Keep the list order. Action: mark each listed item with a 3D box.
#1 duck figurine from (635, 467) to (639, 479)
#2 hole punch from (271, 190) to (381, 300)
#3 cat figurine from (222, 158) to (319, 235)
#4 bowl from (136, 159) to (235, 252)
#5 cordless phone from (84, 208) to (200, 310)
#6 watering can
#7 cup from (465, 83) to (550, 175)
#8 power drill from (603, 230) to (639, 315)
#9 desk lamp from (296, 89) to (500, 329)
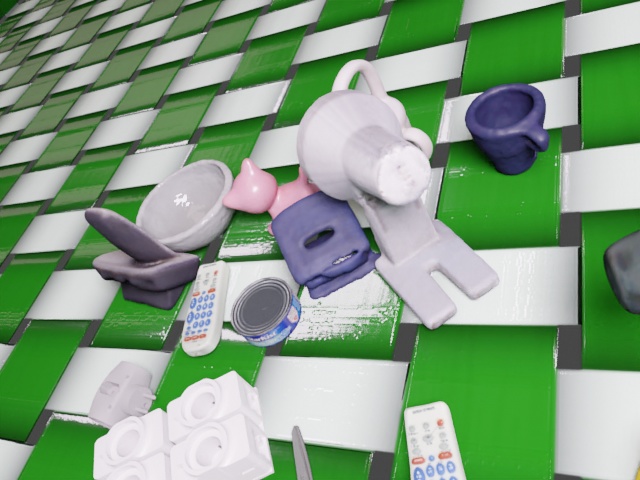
[{"bbox_3d":[0.264,0.182,0.404,0.077,0.086,0.104,-11,48,22],"label":"duck figurine"},{"bbox_3d":[0.007,0.003,0.711,0.108,0.091,0.101,-29,43,5],"label":"hole punch"},{"bbox_3d":[-0.065,-0.067,0.796,0.127,0.118,0.067,-16,46,18],"label":"cat figurine"},{"bbox_3d":[-0.191,-0.040,0.878,0.167,0.075,0.167,-16,46,18],"label":"bowl"},{"bbox_3d":[-0.273,0.008,0.801,0.147,0.186,0.094,2,54,32],"label":"cordless phone"},{"bbox_3d":[0.058,-0.137,0.730,0.172,0.195,0.101,-5,50,27],"label":"watering can"},{"bbox_3d":[0.235,-0.119,0.682,0.091,0.095,0.117,-34,43,-1],"label":"cup"},{"bbox_3d":[0.333,0.020,0.417,0.229,0.209,0.075,-20,45,14],"label":"power drill"},{"bbox_3d":[0.080,-0.046,0.621,0.118,0.214,0.202,-36,43,-3],"label":"desk lamp"}]
